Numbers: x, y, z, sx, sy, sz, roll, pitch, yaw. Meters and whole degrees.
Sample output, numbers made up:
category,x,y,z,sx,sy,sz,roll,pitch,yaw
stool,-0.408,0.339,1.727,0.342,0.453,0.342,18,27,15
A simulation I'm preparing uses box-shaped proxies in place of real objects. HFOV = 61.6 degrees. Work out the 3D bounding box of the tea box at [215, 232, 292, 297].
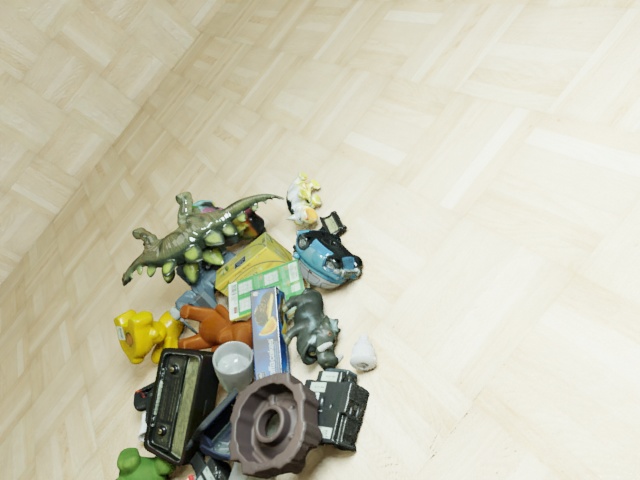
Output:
category,x,y,z,sx,sy,sz,roll,pitch,yaw
tea box,-0.157,0.072,1.280,0.169,0.098,0.068,-40,31,18

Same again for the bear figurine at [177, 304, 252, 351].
category,x,y,z,sx,sy,sz,roll,pitch,yaw
bear figurine,-0.227,0.216,1.221,0.196,0.132,0.120,10,95,54

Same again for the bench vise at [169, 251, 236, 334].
category,x,y,z,sx,sy,sz,roll,pitch,yaw
bench vise,-0.321,0.104,1.400,0.241,0.128,0.223,27,79,49

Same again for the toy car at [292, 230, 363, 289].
category,x,y,z,sx,sy,sz,roll,pitch,yaw
toy car,0.010,0.050,1.138,0.162,0.109,0.102,42,119,36

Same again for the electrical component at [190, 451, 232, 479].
category,x,y,z,sx,sy,sz,roll,pitch,yaw
electrical component,-0.214,0.470,1.055,0.119,0.047,0.075,24,79,53

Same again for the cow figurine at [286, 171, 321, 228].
category,x,y,z,sx,sy,sz,roll,pitch,yaw
cow figurine,-0.049,-0.084,1.320,0.098,0.068,0.167,-46,29,31

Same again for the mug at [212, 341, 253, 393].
category,x,y,z,sx,sy,sz,roll,pitch,yaw
mug,-0.170,0.271,1.134,0.109,0.107,0.081,-23,49,-28

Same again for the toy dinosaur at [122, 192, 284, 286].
category,x,y,z,sx,sy,sz,roll,pitch,yaw
toy dinosaur,-0.306,-0.011,1.324,0.471,0.105,0.199,-36,61,8

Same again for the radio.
category,x,y,z,sx,sy,sz,roll,pitch,yaw
radio,-0.295,0.347,1.153,0.131,0.073,0.229,5,80,32

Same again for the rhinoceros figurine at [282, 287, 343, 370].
category,x,y,z,sx,sy,sz,roll,pitch,yaw
rhinoceros figurine,-0.011,0.180,1.067,0.112,0.073,0.190,-27,40,8

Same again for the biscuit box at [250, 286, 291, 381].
category,x,y,z,sx,sy,sz,roll,pitch,yaw
biscuit box,-0.101,0.200,1.099,0.063,0.059,0.202,-12,67,12

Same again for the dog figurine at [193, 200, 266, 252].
category,x,y,z,sx,sy,sz,roll,pitch,yaw
dog figurine,-0.246,-0.050,1.423,0.219,0.191,0.108,-22,37,55

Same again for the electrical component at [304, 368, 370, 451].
category,x,y,z,sx,sy,sz,roll,pitch,yaw
electrical component,0.022,0.294,0.947,0.115,0.058,0.134,-6,56,41

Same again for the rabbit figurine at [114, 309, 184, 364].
category,x,y,z,sx,sy,sz,roll,pitch,yaw
rabbit figurine,-0.420,0.241,1.393,0.122,0.173,0.162,-18,93,38

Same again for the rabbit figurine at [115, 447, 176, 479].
category,x,y,z,sx,sy,sz,roll,pitch,yaw
rabbit figurine,-0.376,0.534,1.095,0.159,0.121,0.170,-64,21,11

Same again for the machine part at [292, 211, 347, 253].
category,x,y,z,sx,sy,sz,roll,pitch,yaw
machine part,-0.003,-0.004,1.237,0.139,0.039,0.084,-42,46,10

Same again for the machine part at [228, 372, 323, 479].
category,x,y,z,sx,sy,sz,roll,pitch,yaw
machine part,-0.078,0.318,0.923,0.179,0.056,0.179,-21,49,26

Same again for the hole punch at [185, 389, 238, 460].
category,x,y,z,sx,sy,sz,roll,pitch,yaw
hole punch,-0.184,0.372,1.061,0.142,0.092,0.115,-47,-4,-38

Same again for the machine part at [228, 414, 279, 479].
category,x,y,z,sx,sy,sz,roll,pitch,yaw
machine part,-0.113,0.396,0.987,0.079,0.079,0.243,-6,57,44
